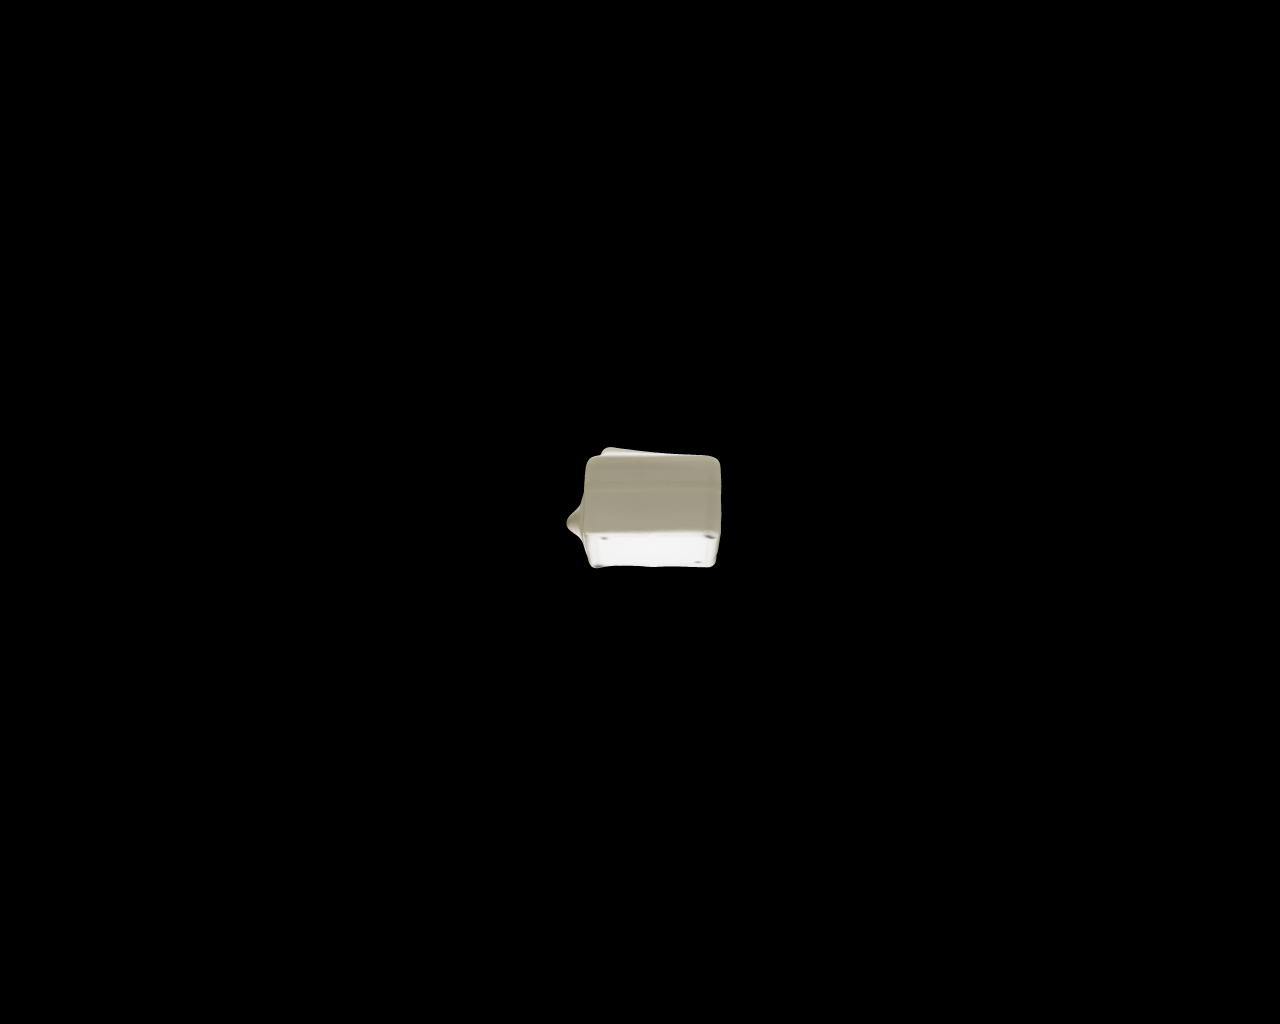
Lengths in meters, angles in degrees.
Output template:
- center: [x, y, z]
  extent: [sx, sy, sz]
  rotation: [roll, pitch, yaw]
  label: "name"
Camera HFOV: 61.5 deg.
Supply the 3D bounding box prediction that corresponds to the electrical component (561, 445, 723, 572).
- center: [0.001, -0.003, 0.650]
  extent: [0.096, 0.061, 0.061]
  rotation: [0, -24, 0]
  label: "electrical component"
